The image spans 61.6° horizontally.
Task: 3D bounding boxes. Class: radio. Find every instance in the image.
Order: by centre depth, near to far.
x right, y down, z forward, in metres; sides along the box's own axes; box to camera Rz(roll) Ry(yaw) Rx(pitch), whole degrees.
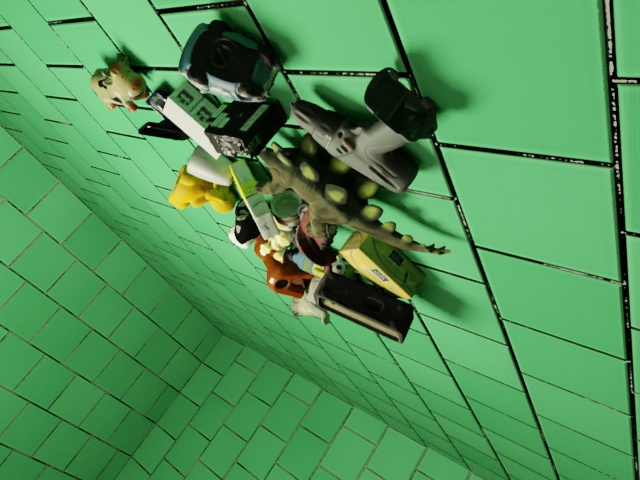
[{"bbox_3d":[0.101,0.153,1.243,0.230,0.073,0.131,22,163,13],"label":"radio"}]

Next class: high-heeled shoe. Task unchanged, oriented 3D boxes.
[{"bbox_3d":[-0.203,-0.036,1.412,0.086,0.145,0.249,44,156,-17],"label":"high-heeled shoe"}]

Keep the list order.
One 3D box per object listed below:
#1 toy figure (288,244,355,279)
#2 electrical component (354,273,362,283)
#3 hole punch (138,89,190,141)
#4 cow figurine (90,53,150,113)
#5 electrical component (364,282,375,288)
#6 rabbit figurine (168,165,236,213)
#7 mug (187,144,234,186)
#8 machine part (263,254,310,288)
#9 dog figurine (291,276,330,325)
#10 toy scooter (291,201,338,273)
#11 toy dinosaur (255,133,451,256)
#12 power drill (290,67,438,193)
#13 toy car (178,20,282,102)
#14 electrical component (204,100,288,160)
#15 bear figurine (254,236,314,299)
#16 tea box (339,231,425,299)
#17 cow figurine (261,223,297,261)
[{"bbox_3d":[0.006,0.059,1.384,0.180,0.082,0.089,20,167,24],"label":"toy figure"},{"bbox_3d":[0.085,0.142,1.443,0.048,0.075,0.119,21,150,35],"label":"electrical component"},{"bbox_3d":[-0.343,-0.278,1.222,0.116,0.092,0.142,9,172,-32],"label":"hole punch"},{"bbox_3d":[-0.457,-0.356,1.222,0.195,0.085,0.127,18,159,42],"label":"cow figurine"},{"bbox_3d":[0.154,0.107,1.300,0.078,0.045,0.102,38,159,-2],"label":"electrical component"},{"bbox_3d":[-0.297,-0.134,1.439,0.173,0.122,0.162,30,153,-23],"label":"rabbit figurine"},{"bbox_3d":[-0.256,-0.172,1.304,0.107,0.081,0.109,28,165,1],"label":"mug"},{"bbox_3d":[-0.096,0.087,1.634,0.179,0.056,0.179,32,158,14],"label":"machine part"},{"bbox_3d":[-0.019,0.147,1.533,0.121,0.172,0.191,0,-174,-41],"label":"dog figurine"},{"bbox_3d":[-0.002,-0.004,1.188,0.135,0.075,0.183,56,149,23],"label":"toy scooter"},{"bbox_3d":[0.023,-0.084,1.025,0.471,0.105,0.198,31,156,1],"label":"toy dinosaur"},{"bbox_3d":[0.067,-0.168,0.805,0.232,0.086,0.207,37,155,-6],"label":"power drill"},{"bbox_3d":[-0.138,-0.279,0.879,0.162,0.109,0.103,22,180,8],"label":"toy car"},{"bbox_3d":[-0.144,-0.211,0.992,0.134,0.115,0.058,20,150,37],"label":"electrical component"},{"bbox_3d":[-0.112,0.059,1.506,0.132,0.120,0.196,8,-144,-26],"label":"bear figurine"},{"bbox_3d":[0.136,0.053,1.183,0.169,0.068,0.098,43,159,-14],"label":"tea box"},{"bbox_3d":[-0.090,-0.030,1.343,0.068,0.098,0.167,28,143,2],"label":"cow figurine"}]
